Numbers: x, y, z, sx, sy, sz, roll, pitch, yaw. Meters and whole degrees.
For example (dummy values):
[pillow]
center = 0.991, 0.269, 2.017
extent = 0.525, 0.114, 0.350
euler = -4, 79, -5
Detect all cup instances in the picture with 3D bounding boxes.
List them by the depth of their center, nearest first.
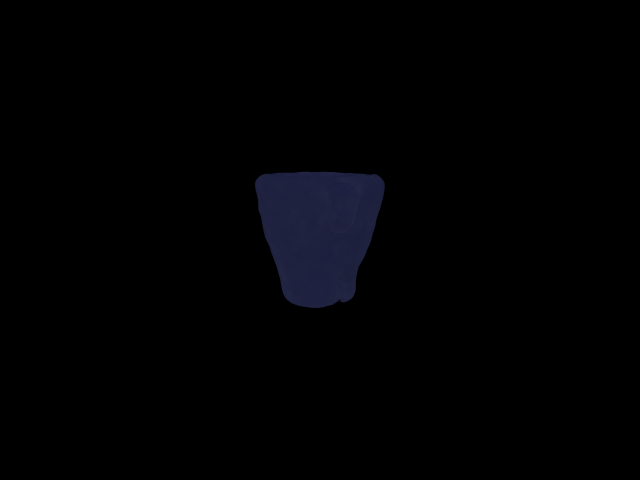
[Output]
[cup]
center = 0.004, 0.001, 0.400
extent = 0.092, 0.095, 0.117
euler = -3, 10, -15
